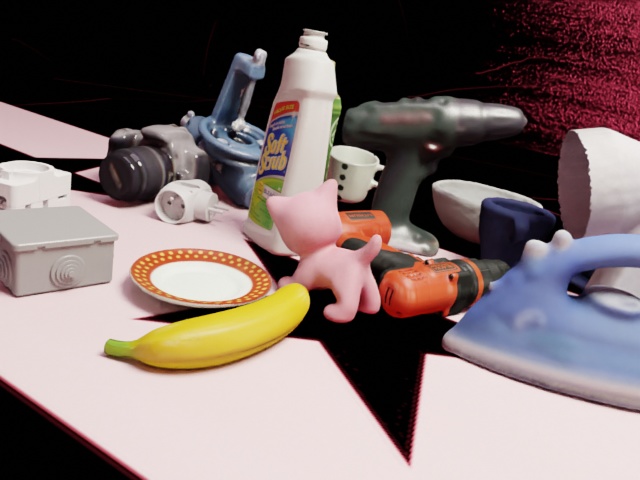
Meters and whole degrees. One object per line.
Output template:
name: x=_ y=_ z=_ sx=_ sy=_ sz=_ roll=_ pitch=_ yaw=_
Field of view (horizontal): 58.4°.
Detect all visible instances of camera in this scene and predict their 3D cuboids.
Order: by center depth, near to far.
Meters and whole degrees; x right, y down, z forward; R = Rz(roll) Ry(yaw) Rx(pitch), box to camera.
camera: x=-0.240 y=-0.107 z=0.773 sx=0.142 sy=0.101 sz=0.137 roll=17 pitch=19 yaw=20

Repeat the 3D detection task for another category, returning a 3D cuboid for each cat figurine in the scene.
cat figurine: x=0.005 y=0.002 z=0.556 sx=0.127 sy=0.118 sz=0.067 roll=23 pitch=22 yaw=33

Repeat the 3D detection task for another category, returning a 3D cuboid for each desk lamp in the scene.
desk lamp: x=0.343 y=-0.005 z=0.611 sx=0.203 sy=0.213 sz=0.118 roll=12 pitch=18 yaw=3

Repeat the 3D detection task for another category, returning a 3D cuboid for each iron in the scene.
iron: x=0.247 y=0.054 z=0.496 sx=0.258 sy=0.141 sz=0.118 roll=10 pitch=18 yaw=-3

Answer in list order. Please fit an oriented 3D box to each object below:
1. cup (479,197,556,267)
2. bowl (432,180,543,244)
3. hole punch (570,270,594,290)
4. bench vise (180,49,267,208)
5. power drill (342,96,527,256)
cup: x=0.237 y=0.005 z=0.714 sx=0.091 sy=0.095 sz=0.118 roll=13 pitch=18 yaw=9
bowl: x=0.246 y=-0.036 z=0.875 sx=0.167 sy=0.075 sz=0.167 roll=10 pitch=18 yaw=-3
hole punch: x=0.381 y=0.027 z=0.734 sx=0.101 sy=0.091 sz=0.108 roll=-1 pitch=21 yaw=-32
bench vise: x=-0.146 y=-0.175 z=0.839 sx=0.206 sy=0.220 sz=0.122 roll=18 pitch=20 yaw=23
power drill: x=0.135 y=-0.091 z=0.763 sx=0.229 sy=0.208 sz=0.075 roll=12 pitch=18 yaw=5
